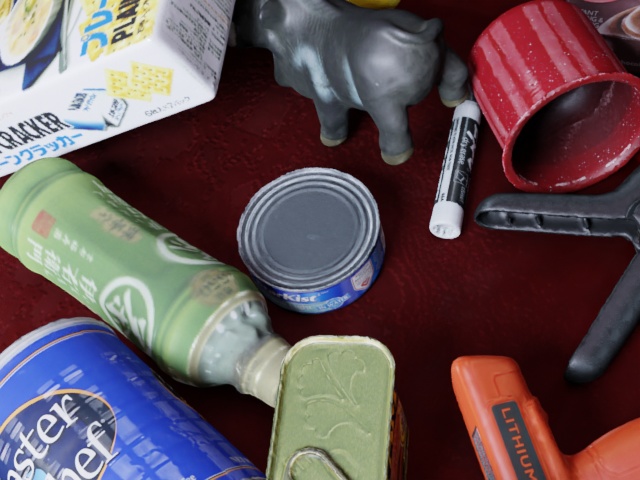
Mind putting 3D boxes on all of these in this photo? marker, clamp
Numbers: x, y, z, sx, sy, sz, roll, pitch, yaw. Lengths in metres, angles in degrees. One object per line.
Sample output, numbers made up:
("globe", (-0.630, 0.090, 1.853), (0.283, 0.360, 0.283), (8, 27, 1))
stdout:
("marker", (0.087, -0.056, 0.660), (0.020, 0.020, 0.121), (5, 60, 16))
("clamp", (0.175, -0.010, 0.597), (0.171, 0.039, 0.120), (-32, 69, -7))

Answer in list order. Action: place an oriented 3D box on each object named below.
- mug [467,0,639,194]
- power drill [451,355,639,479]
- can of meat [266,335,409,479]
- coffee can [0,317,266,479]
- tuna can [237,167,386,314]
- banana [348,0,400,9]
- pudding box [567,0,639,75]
("mug", (0.147, -0.087, 0.631), (0.117, 0.093, 0.081), (0, 47, -22))
("power drill", (0.164, 0.068, 0.522), (0.187, 0.057, 0.184), (-17, 67, 0))
("can of meat", (0.012, 0.112, 0.535), (0.057, 0.084, 0.102), (-1, 59, 13))
("coffee can", (-0.103, 0.120, 0.546), (0.140, 0.103, 0.102), (37, 73, 29))
("tuna can", (-0.004, 0.001, 0.638), (0.086, 0.033, 0.086), (-6, 57, 10))
("banana", (0.008, -0.212, 0.762), (0.069, 0.037, 0.198), (-39, 55, 4))
("pudding box", (0.215, -0.147, 0.674), (0.114, 0.039, 0.090), (15, 62, 21))
